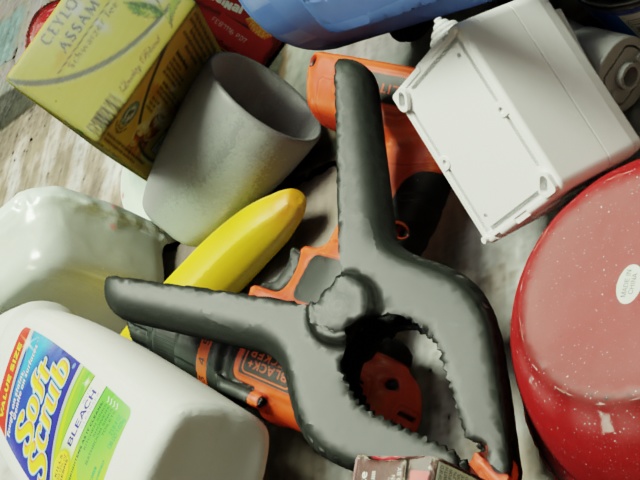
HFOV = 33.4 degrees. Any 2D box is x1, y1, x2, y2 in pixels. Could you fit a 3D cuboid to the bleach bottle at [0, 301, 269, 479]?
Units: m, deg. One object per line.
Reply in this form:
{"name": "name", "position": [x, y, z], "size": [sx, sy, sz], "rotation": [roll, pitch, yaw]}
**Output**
{"name": "bleach bottle", "position": [-0.127, 0.094, 0.549], "size": [0.251, 0.068, 0.102], "rotation": [16, 86, 52]}

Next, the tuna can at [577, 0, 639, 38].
{"name": "tuna can", "position": [0.156, -0.133, 0.487], "size": [0.086, 0.033, 0.086], "rotation": [-29, 46, 35]}

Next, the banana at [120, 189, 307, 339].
{"name": "banana", "position": [-0.078, 0.043, 0.634], "size": [0.198, 0.037, 0.070], "rotation": [-49, 22, 4]}

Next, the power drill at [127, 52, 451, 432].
{"name": "power drill", "position": [-0.004, 0.001, 0.542], "size": [0.185, 0.057, 0.187], "rotation": [18, 81, 37]}

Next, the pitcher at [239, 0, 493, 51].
{"name": "pitcher", "position": [0.050, -0.158, 0.483], "size": [0.243, 0.148, 0.145], "rotation": [-9, 86, 55]}

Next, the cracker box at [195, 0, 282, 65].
{"name": "cracker box", "position": [-0.123, -0.216, 0.766], "size": [0.072, 0.164, 0.214], "rotation": [-55, 36, 9]}

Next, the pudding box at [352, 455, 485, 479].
{"name": "pudding box", "position": [0.050, 0.132, 0.363], "size": [0.039, 0.113, 0.090], "rotation": [-11, 57, 42]}

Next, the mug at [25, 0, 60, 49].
{"name": "mug", "position": [-0.170, -0.142, 0.846], "size": [0.082, 0.093, 0.117], "rotation": [-5, 94, 43]}

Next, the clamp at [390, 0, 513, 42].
{"name": "clamp", "position": [0.095, -0.174, 0.575], "size": [0.120, 0.039, 0.171], "rotation": [16, 86, 50]}

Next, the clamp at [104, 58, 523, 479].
{"name": "clamp", "position": [0.003, 0.037, 0.459], "size": [0.164, 0.036, 0.210], "rotation": [-38, 60, 6]}

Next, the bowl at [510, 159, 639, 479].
{"name": "bowl", "position": [0.127, 0.025, 0.395], "size": [0.162, 0.055, 0.162], "rotation": [-29, 47, 35]}
